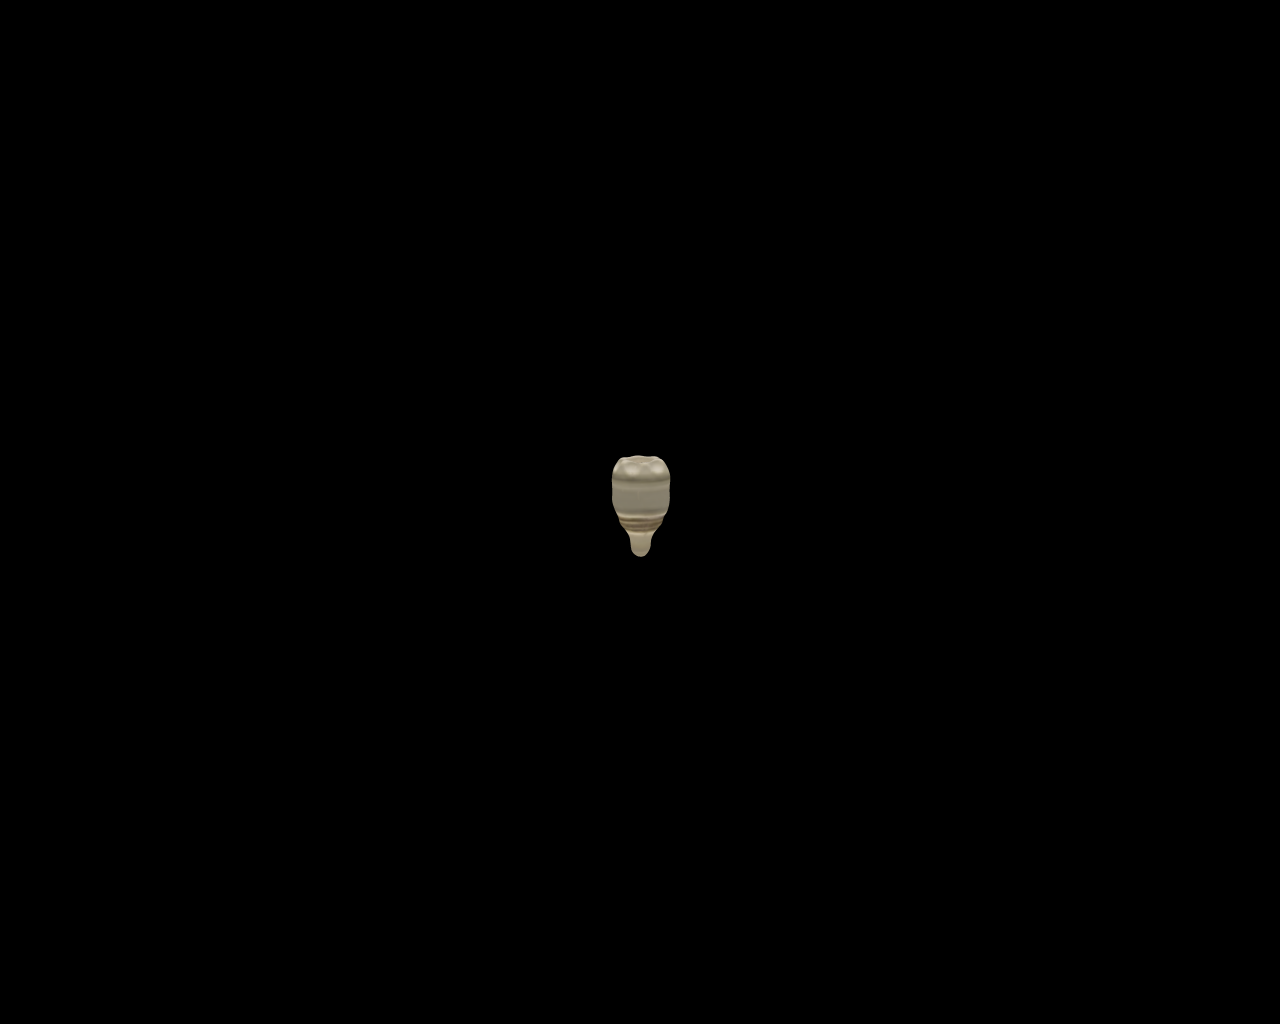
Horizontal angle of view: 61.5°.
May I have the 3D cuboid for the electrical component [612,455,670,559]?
[{"bbox_3d":[0.001,-0.003,0.650,0.035,0.061,0.035,0,10,0],"label":"electrical component"}]
